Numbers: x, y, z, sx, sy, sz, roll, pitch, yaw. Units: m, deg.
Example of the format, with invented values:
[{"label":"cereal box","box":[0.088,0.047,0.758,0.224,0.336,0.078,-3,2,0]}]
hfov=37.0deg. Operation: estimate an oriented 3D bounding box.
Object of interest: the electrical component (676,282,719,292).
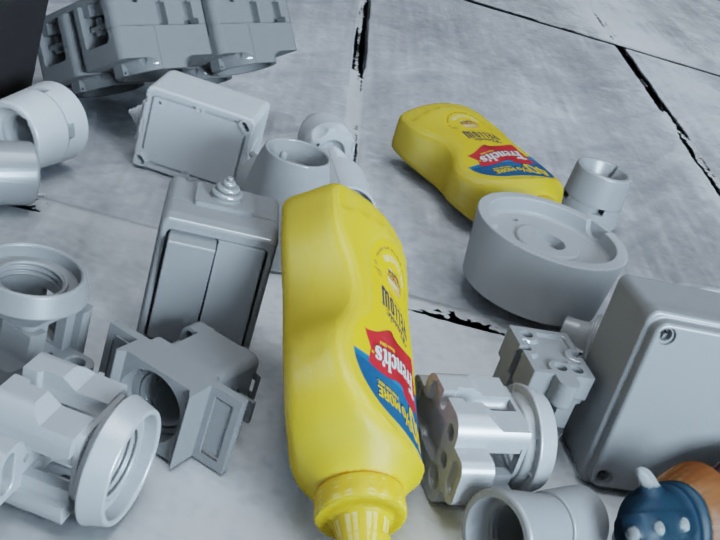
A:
[{"label":"electrical component","box":[0.236,0.051,0.715,0.054,0.059,0.095,9,28,-18]}]

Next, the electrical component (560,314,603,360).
[{"label":"electrical component","box":[0.161,0.048,0.694,0.062,0.048,0.048,20,25,20]}]

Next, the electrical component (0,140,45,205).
[{"label":"electrical component","box":[-0.233,-0.060,0.658,0.078,0.040,0.040,-2,33,-34]}]

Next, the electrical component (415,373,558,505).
[{"label":"electrical component","box":[0.063,0.085,0.546,0.057,0.058,0.078,5,29,-19]}]

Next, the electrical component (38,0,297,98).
[{"label":"electrical component","box":[-0.152,-0.183,0.866,0.105,0.060,0.186,-8,6,41]}]

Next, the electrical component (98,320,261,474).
[{"label":"electrical component","box":[-0.086,0.057,0.525,0.081,0.042,0.064,29,25,19]}]

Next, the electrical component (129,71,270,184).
[{"label":"electrical component","box":[-0.121,-0.104,0.789,0.096,0.061,0.061,18,26,1]}]

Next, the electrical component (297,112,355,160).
[{"label":"electrical component","box":[-0.030,-0.108,0.874,0.043,0.043,0.062,7,28,-21]}]

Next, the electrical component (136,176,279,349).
[{"label":"electrical component","box":[-0.081,-0.004,0.581,0.062,0.096,0.061,13,27,-10]}]

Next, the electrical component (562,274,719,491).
[{"label":"electrical component","box":[0.181,0.068,0.595,0.109,0.108,0.056,11,24,-14]}]

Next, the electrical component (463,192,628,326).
[{"label":"electrical component","box":[0.124,-0.003,0.747,0.108,0.060,0.108,14,27,-7]}]

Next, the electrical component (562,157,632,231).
[{"label":"electrical component","box":[0.205,-0.067,0.937,0.055,0.047,0.055,14,27,-7]}]

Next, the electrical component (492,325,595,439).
[{"label":"electrical component","box":[0.097,0.068,0.600,0.048,0.055,0.066,9,28,-18]}]

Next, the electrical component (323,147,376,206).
[{"label":"electrical component","box":[-0.016,-0.059,0.788,0.043,0.043,0.081,10,27,-16]}]

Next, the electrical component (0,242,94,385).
[{"label":"electrical component","box":[-0.164,0.023,0.523,0.078,0.057,0.058,27,28,17]}]

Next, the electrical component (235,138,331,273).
[{"label":"electrical component","box":[-0.058,-0.051,0.709,0.043,0.077,0.079,-1,32,-33]}]

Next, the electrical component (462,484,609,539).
[{"label":"electrical component","box":[0.086,0.122,0.508,0.065,0.044,0.044,1,31,-39]}]

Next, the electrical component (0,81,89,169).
[{"label":"electrical component","box":[-0.219,-0.094,0.719,0.055,0.055,0.047,26,31,15]}]

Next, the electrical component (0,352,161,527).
[{"label":"electrical component","box":[-0.121,0.074,0.454,0.057,0.058,0.078,19,26,9]}]
